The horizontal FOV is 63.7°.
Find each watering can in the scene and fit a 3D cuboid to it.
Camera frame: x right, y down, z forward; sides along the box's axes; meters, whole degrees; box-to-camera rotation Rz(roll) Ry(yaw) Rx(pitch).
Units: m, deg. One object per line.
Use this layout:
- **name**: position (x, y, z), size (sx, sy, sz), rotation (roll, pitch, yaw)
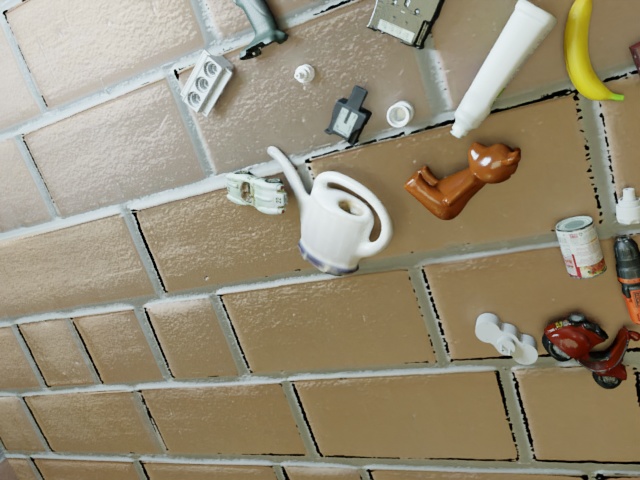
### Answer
- **watering can**: position (0.003, -0.057, 1.140), size (0.351, 0.105, 0.220), rotation (32, 123, 25)
